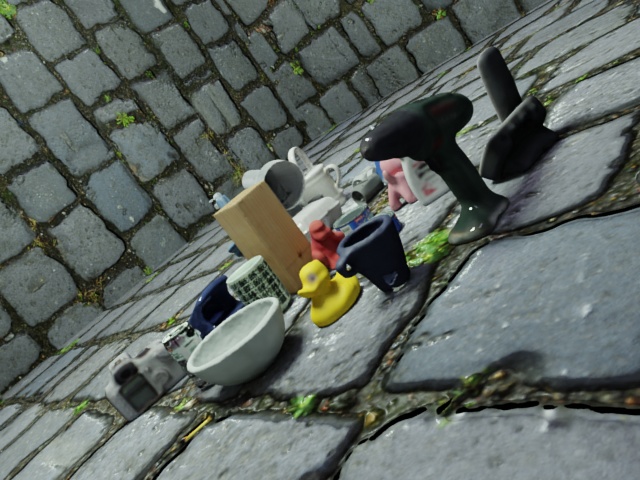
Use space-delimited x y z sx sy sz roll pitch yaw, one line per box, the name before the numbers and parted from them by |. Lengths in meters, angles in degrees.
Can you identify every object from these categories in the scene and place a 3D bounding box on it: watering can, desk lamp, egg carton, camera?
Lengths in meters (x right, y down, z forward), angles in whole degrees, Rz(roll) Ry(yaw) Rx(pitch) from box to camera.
watering can | -0.028 -0.154 1.507 0.173 0.194 0.101 -34 13 8
desk lamp | -0.101 -0.093 1.433 0.118 0.214 0.202 -42 15 -24
egg carton | -0.017 -0.040 1.357 0.150 0.069 0.107 -44 16 -32
camera | -0.340 0.248 1.087 0.143 0.101 0.136 -40 14 -18

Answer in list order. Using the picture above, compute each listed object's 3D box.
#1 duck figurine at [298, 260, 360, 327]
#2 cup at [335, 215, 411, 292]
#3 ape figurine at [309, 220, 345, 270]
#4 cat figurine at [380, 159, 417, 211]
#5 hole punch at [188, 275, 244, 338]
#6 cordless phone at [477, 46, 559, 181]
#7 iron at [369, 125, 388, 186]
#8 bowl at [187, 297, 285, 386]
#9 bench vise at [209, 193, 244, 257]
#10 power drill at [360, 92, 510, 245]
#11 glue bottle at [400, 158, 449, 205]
duck figurine | 0.007 0.069 0.874 0.077 0.086 0.105 -20 20 49
cup | 0.077 0.033 0.802 0.091 0.095 0.118 -19 21 51
ape figurine | 0.010 0.004 1.082 0.078 0.092 0.076 -37 13 -4
cat figurine | 0.155 -0.139 1.162 0.067 0.118 0.128 -27 16 32
hole punch | -0.228 0.141 1.202 0.101 0.091 0.109 -24 17 40
cordless phone | 0.283 -0.203 0.914 0.148 0.185 0.094 -44 16 -32
iron | 0.186 -0.205 1.261 0.119 0.141 0.258 -38 13 -10
bowl | -0.112 0.165 0.862 0.167 0.075 0.167 -33 13 9
bench vise | -0.162 -0.027 1.339 0.122 0.220 0.206 -43 15 -28
power drill | 0.170 -0.103 0.797 0.075 0.208 0.230 -20 20 48
glue bottle | 0.173 -0.152 1.041 0.078 0.173 0.037 -35 13 1
